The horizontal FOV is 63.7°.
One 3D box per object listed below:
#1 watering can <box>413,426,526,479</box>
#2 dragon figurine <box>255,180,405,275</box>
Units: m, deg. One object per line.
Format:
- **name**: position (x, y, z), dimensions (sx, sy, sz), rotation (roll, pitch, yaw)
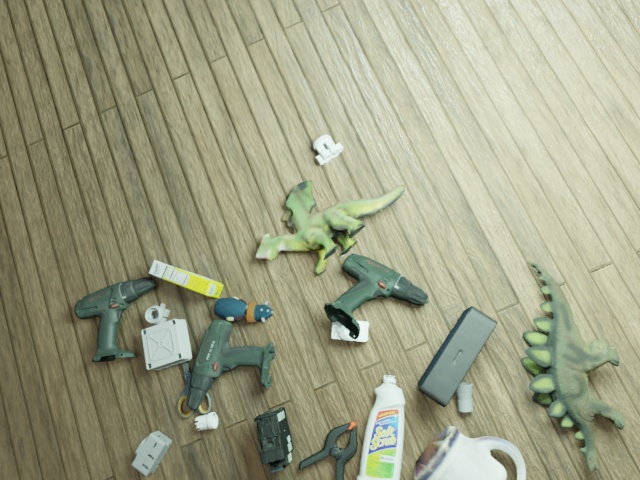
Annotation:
- **watering can**: position (0.305, 0.579, 1.158), dimensions (0.226, 0.349, 0.103), rotation (38, -6, 16)
- **dragon figurine**: position (0.004, -0.069, 1.367), dimensions (0.411, 0.246, 0.120), rotation (-42, -23, -4)
